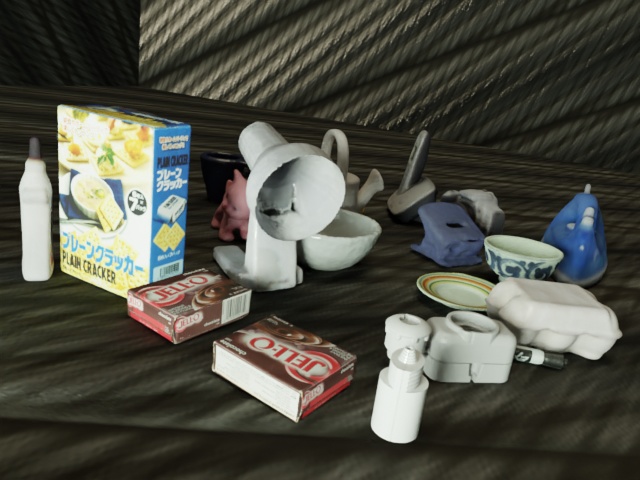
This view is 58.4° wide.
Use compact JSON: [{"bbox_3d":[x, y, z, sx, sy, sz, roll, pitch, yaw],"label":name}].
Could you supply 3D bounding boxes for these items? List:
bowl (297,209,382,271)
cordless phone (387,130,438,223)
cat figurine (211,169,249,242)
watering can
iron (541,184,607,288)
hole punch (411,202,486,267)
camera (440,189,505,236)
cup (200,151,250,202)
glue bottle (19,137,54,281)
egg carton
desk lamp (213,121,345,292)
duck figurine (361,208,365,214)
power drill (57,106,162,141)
[{"bbox_3d":[0.008,0.003,0.883,0.167,0.075,0.167,7,18,-2],"label":"bowl"},{"bbox_3d":[0.204,-0.136,1.213,0.094,0.185,0.147,6,18,-6],"label":"cordless phone"},{"bbox_3d":[-0.136,-0.062,0.955,0.067,0.118,0.127,-1,20,-24],"label":"cat figurine"},{"bbox_3d":[0.025,-0.096,1.003,0.173,0.194,0.100,-8,24,-40],"label":"watering can"},{"bbox_3d":[0.465,-0.014,1.019,0.118,0.141,0.259,14,19,18],"label":"iron"},{"bbox_3d":[0.229,-0.011,0.993,0.109,0.091,0.100,-4,21,-31],"label":"hole punch"},{"bbox_3d":[0.271,-0.053,1.125,0.137,0.101,0.142,-2,20,-26],"label":"camera"},{"bbox_3d":[-0.186,-0.123,1.159,0.117,0.095,0.092,13,19,16],"label":"cup"},{"bbox_3d":[-0.351,-0.041,0.709,0.037,0.173,0.078,-1,20,-26],"label":"glue bottle"},{"bbox_3d":[0.289,0.097,0.720,0.150,0.069,0.107,6,18,-5],"label":"egg carton"},{"bbox_3d":[-0.066,-0.041,0.761,0.118,0.213,0.202,-3,21,-29],"label":"desk lamp"},{"bbox_3d":[0.053,-0.094,1.183,0.077,0.086,0.105,22,23,38],"label":"duck figurine"},{"bbox_3d":[-0.302,-0.094,0.835,0.228,0.208,0.076,20,22,34],"label":"power drill"}]
